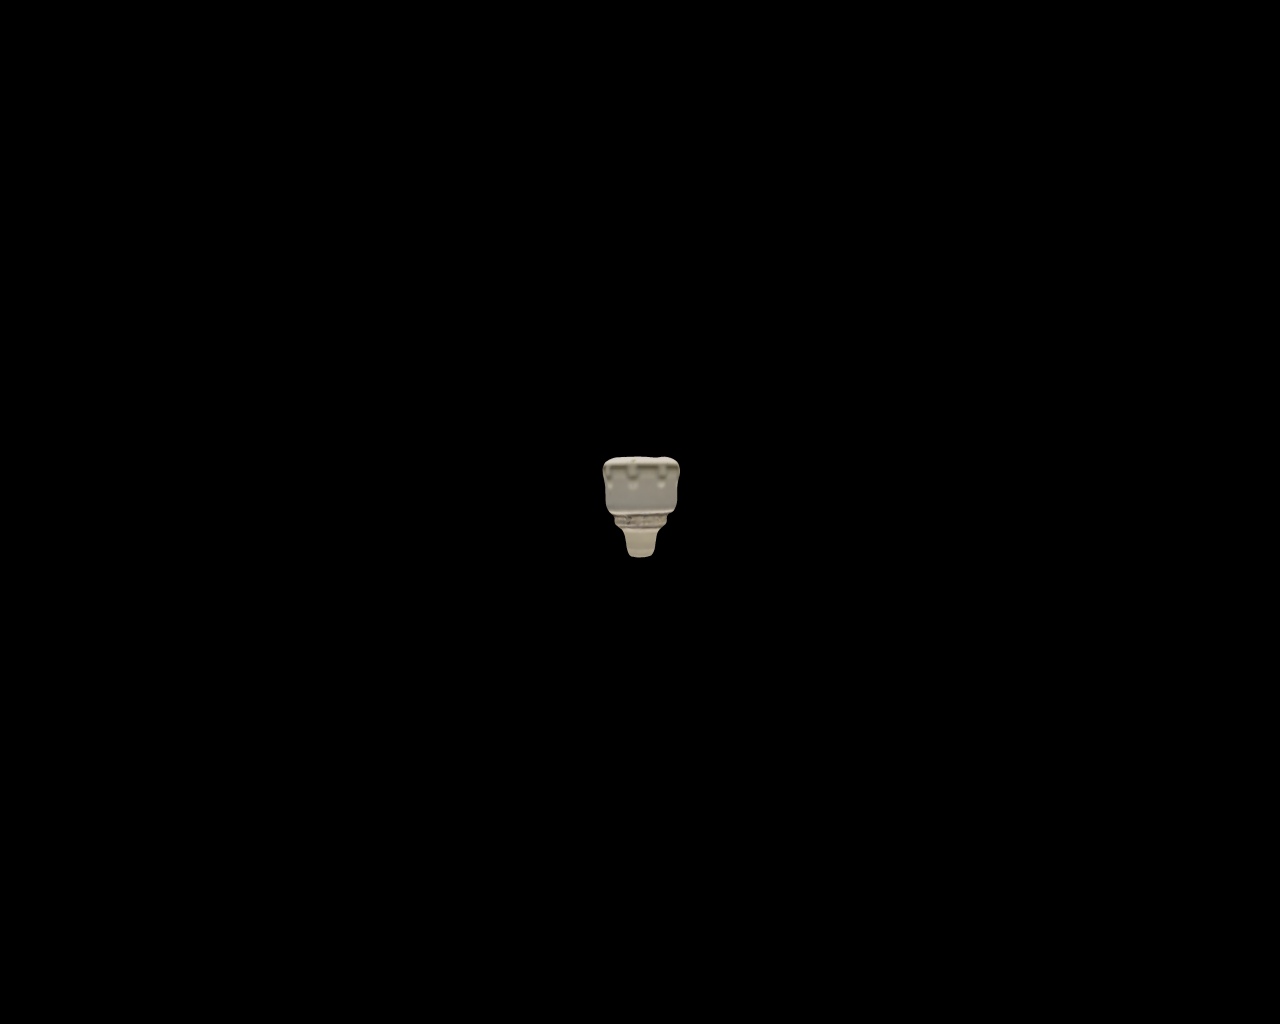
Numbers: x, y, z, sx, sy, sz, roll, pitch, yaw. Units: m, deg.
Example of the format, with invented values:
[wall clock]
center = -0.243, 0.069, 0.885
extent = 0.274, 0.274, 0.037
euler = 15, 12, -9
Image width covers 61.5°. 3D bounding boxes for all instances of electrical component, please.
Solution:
[electrical component]
center = 0.001, -0.003, 0.650
extent = 0.048, 0.062, 0.048
euler = 0, 0, 0
